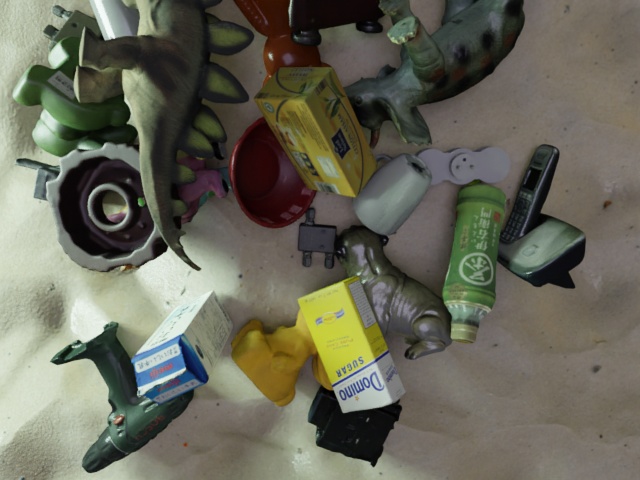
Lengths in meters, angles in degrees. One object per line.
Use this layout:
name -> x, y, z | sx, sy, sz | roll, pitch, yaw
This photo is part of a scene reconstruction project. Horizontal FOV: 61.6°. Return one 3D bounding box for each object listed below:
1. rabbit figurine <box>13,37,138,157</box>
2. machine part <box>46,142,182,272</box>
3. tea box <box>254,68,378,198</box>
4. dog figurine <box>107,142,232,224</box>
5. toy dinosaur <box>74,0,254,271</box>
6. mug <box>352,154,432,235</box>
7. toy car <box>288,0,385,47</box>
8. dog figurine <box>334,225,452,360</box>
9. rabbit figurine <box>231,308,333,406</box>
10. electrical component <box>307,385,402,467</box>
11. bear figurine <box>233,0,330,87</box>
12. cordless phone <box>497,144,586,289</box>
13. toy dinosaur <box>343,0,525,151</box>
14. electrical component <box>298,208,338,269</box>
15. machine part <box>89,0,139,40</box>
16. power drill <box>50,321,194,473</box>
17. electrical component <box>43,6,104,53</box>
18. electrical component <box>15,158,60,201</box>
rabbit figurine -> -0.342, -0.175, 0.766 | 0.159, 0.121, 0.170 | 30, 141, -24
machine part -> -0.271, -0.045, 0.717 | 0.179, 0.056, 0.179 | 2, 101, 8
tea box -> -0.001, -0.142, 0.718 | 0.068, 0.098, 0.169 | -54, 137, -24
dog figurine -> -0.239, -0.079, 0.784 | 0.219, 0.108, 0.191 | -22, 100, 9
toy dinosaur -> -0.186, -0.203, 0.649 | 0.198, 0.105, 0.471 | 7, 88, -24
mug -> 0.105, -0.079, 0.771 | 0.081, 0.110, 0.107 | 12, 137, -35
toy car -> 0.025, -0.308, 0.697 | 0.053, 0.202, 0.089 | 31, 132, 30
dog figurine -> 0.117, 0.066, 0.790 | 0.172, 0.121, 0.190 | -9, 100, 4
rabbit figurine -> -0.031, 0.162, 0.820 | 0.173, 0.122, 0.162 | -43, 89, -10
electrical component -> 0.051, 0.286, 0.869 | 0.134, 0.058, 0.114 | 21, 99, -3
bear figurine -> -0.054, -0.303, 0.738 | 0.120, 0.132, 0.195 | -21, 125, -6
cordless phone -> 0.316, -0.036, 0.748 | 0.089, 0.147, 0.184 | 11, 104, -9
toy dinosaur -> 0.189, -0.267, 0.724 | 0.405, 0.131, 0.192 | -34, 136, -3
electrical component -> -0.002, -0.003, 0.831 | 0.063, 0.021, 0.094 | 3, 100, 1
machine part -> -0.272, -0.312, 0.750 | 0.079, 0.079, 0.243 | -18, 99, 5
power drill -> -0.338, 0.249, 0.865 | 0.232, 0.086, 0.207 | -30, 95, 6
electrical component -> -0.350, -0.284, 0.779 | 0.102, 0.045, 0.078 | 21, 73, -5
electrical component -> -0.393, -0.085, 0.802 | 0.119, 0.075, 0.047 | 13, 101, -5
